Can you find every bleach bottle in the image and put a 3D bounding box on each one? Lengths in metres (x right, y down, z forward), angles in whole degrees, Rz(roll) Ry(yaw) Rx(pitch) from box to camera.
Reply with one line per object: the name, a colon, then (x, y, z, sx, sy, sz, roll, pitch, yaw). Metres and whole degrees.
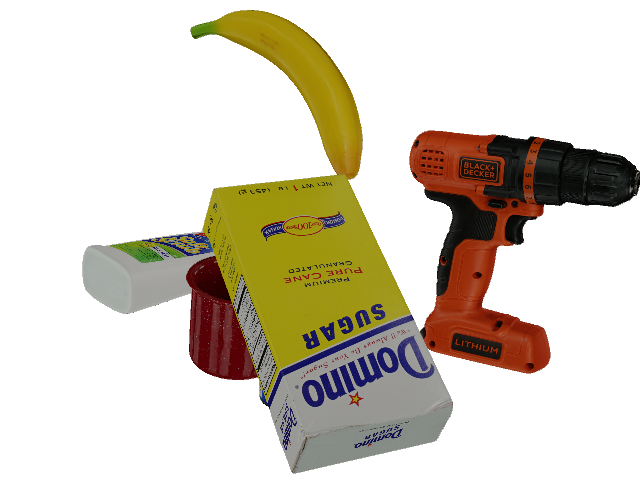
bleach bottle: (-0.165, 0.024, 1.336, 0.103, 0.068, 0.250, 25, 28, 38)

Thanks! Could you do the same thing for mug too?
mug: (-0.064, 0.072, 0.930, 0.117, 0.081, 0.093, 24, 31, 33)

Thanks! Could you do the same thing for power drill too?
power drill: (0.157, 0.008, 0.863, 0.185, 0.188, 0.057, 11, 16, 28)

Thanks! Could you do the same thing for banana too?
banana: (-0.020, -0.134, 0.887, 0.198, 0.069, 0.037, 44, 3, 20)

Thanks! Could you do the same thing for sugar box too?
sugar box: (0.001, 0.042, 0.626, 0.093, 0.176, 0.048, -9, -38, -23)

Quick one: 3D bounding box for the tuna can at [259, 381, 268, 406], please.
tuna can: (-0.023, 0.153, 1.137, 0.086, 0.034, 0.086, 1, 14, -1)
